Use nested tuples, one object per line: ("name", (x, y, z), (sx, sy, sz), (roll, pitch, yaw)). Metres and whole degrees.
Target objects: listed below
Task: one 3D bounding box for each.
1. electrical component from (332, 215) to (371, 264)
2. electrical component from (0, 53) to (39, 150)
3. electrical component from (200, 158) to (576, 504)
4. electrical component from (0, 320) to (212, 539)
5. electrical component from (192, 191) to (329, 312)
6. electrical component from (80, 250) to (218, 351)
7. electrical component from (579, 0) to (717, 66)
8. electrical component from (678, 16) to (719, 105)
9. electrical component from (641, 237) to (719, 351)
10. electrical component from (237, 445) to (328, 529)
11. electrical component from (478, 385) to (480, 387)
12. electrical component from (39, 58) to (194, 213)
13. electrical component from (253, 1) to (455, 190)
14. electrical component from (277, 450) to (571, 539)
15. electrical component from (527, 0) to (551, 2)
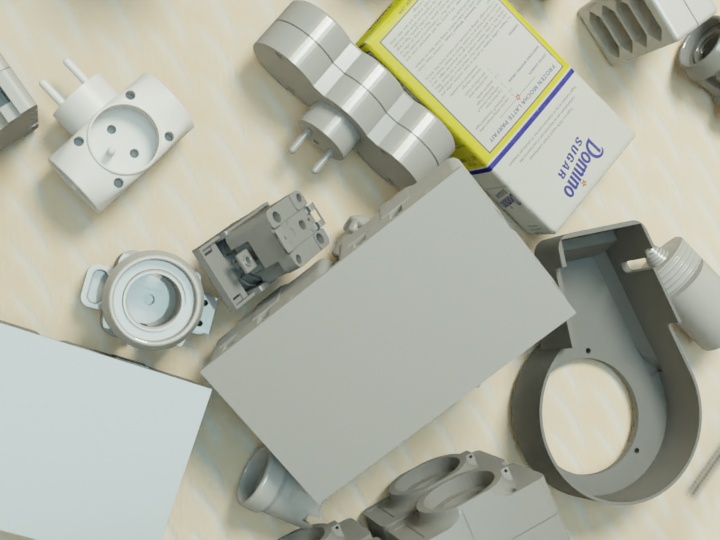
("electrical component", (0.000, 0.000, 0.676), (0.048, 0.048, 0.062), (34, 87, -13))
("electrical component", (-0.214, -0.094, 0.591), (0.050, 0.089, 0.055), (-36, 99, -14))
("electrical component", (0.015, 0.033, 0.631), (0.186, 0.060, 0.105), (-38, 102, 9))
("electrical component", (-0.193, 0.088, 0.610), (0.186, 0.060, 0.105), (20, 84, -15))
("electrical component", (-0.057, -0.014, 0.642), (0.042, 0.064, 0.081), (57, 35, -8))
("electrical component", (-0.123, 0.018, 0.633), (0.078, 0.057, 0.058), (16, 85, -15))
("electrical component", (0.203, -0.182, 0.717), (0.076, 0.083, 0.047), (-37, 99, -14))
("electrical component", (0.258, -0.146, 0.752), (0.055, 0.048, 0.066), (27, 82, -22))
("electrical component", (0.226, 0.013, 0.741), (0.081, 0.043, 0.043), (43, 78, -11))
("electrical component", (-0.047, 0.135, 0.663), (0.046, 0.040, 0.040), (30, 81, -20))
("electrical component", (0.060, 0.023, 0.690), (0.079, 0.043, 0.077), (28, 93, -1))
("electrical component", (-0.153, -0.088, 0.632), (0.077, 0.044, 0.079), (-45, 101, -12))
("electrical component", (-0.013, -0.093, 0.668), (0.138, 0.052, 0.073), (42, 78, -12))
("electrical component", (0.020, 0.176, 0.647), (0.186, 0.105, 0.060), (-25, 96, -15))
("electrical component", (0.119, -0.214, 0.713), (0.055, 0.048, 0.066), (26, 82, -22))
